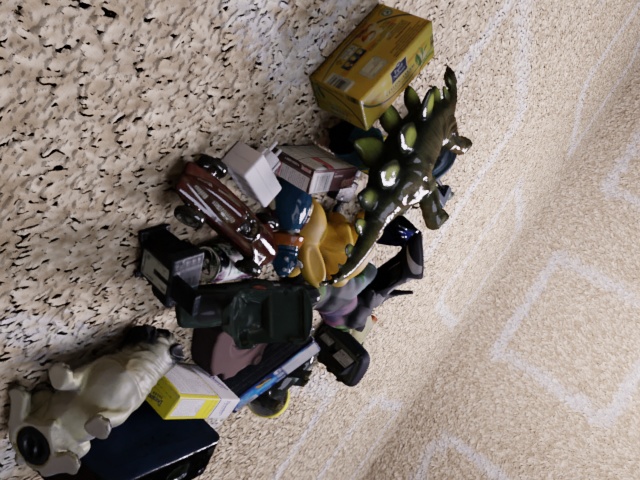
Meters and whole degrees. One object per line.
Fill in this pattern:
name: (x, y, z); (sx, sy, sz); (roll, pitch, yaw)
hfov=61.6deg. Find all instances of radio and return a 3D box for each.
radio: (-0.263, 0.304, 0.776); (0.229, 0.131, 0.073); (2, 116, -60)

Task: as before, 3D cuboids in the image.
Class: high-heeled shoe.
high-heeled shoe: (0.129, 0.059, 1.084); (0.248, 0.145, 0.086); (88, 2, -52)

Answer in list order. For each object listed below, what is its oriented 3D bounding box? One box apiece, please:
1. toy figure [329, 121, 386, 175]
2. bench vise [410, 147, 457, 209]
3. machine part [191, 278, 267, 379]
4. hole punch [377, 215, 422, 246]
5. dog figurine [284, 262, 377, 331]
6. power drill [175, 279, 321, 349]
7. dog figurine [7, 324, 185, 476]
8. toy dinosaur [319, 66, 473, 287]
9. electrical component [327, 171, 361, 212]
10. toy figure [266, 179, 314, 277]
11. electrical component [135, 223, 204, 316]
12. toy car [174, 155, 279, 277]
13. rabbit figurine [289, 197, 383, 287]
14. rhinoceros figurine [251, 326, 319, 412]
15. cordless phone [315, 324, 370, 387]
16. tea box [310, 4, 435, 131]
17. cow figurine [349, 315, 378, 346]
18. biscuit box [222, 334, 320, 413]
toy figure: (0.076, -0.152, 0.902); (0.180, 0.089, 0.082); (8, 108, -52)
bench vise: (0.206, -0.127, 1.078); (0.240, 0.129, 0.223); (40, 64, -45)
machine part: (-0.135, 0.151, 0.907); (0.179, 0.056, 0.179); (-38, 146, -32)
hole punch: (0.134, -0.022, 1.110); (0.092, 0.116, 0.142); (-54, 154, 11)
dog figurine: (0.003, 0.117, 1.038); (0.219, 0.109, 0.191); (-22, 123, -43)
power drill: (-0.077, 0.089, 0.746); (0.232, 0.207, 0.086); (-1, 96, -20)
dog figurine: (-0.279, 0.197, 0.690); (0.172, 0.121, 0.190); (-29, 179, 18)
toy dinosaur: (0.128, -0.106, 0.834); (0.198, 0.105, 0.471); (47, 60, -45)
electrical component: (0.041, -0.091, 0.972); (0.063, 0.021, 0.094); (5, 116, -60)
toy figure: (-0.047, -0.021, 0.822); (0.058, 0.064, 0.154); (-1, 101, -77)
electrical component: (-0.173, 0.040, 0.653); (0.048, 0.119, 0.074); (-22, 135, -48)
toy car: (-0.113, -0.027, 0.700); (0.202, 0.053, 0.089); (52, 54, -50)
rabbit figurine: (-0.002, -0.003, 0.915); (0.173, 0.122, 0.162); (41, 76, -42)
rhinoceros figurine: (-0.070, 0.248, 1.063); (0.190, 0.112, 0.073); (-49, 164, -18)
cordless phone: (0.049, 0.293, 1.263); (0.089, 0.147, 0.184); (-36, 144, -21)
tea box: (0.078, -0.251, 0.777); (0.169, 0.098, 0.068); (-48, 151, -14)
cow figurine: (0.082, 0.224, 1.318); (0.127, 0.086, 0.194); (-52, 156, -23)
biscuit box: (-0.100, 0.232, 0.993); (0.203, 0.063, 0.059); (-35, 148, -5)
